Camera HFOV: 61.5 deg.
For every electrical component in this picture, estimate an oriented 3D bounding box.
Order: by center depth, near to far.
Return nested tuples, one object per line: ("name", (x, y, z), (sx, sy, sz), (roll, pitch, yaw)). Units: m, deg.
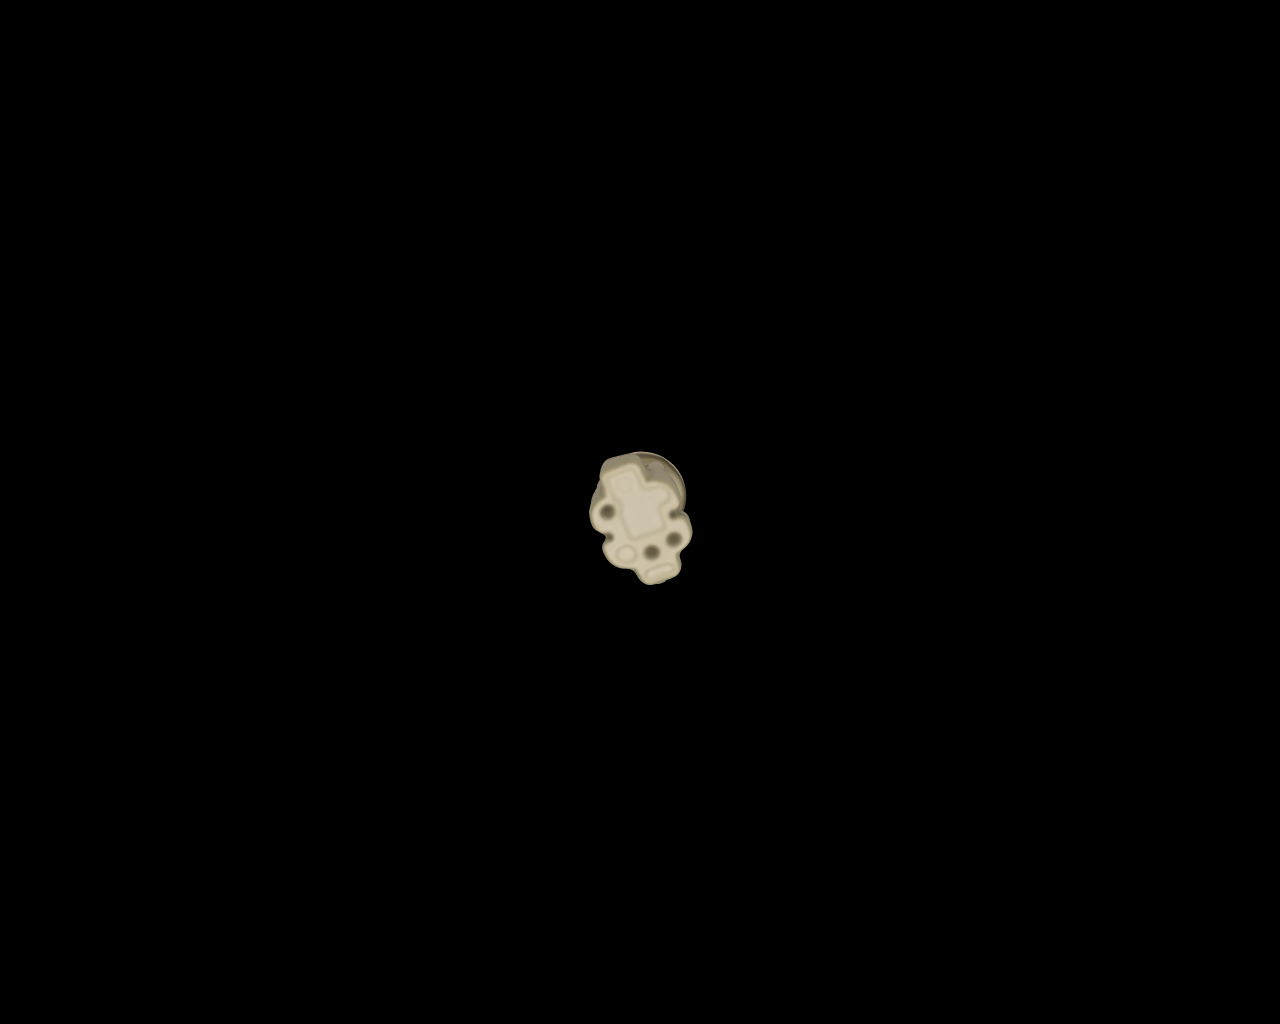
("electrical component", (0.001, -0.003, 0.650), (0.058, 0.078, 0.057), (-19, 20, 7))
